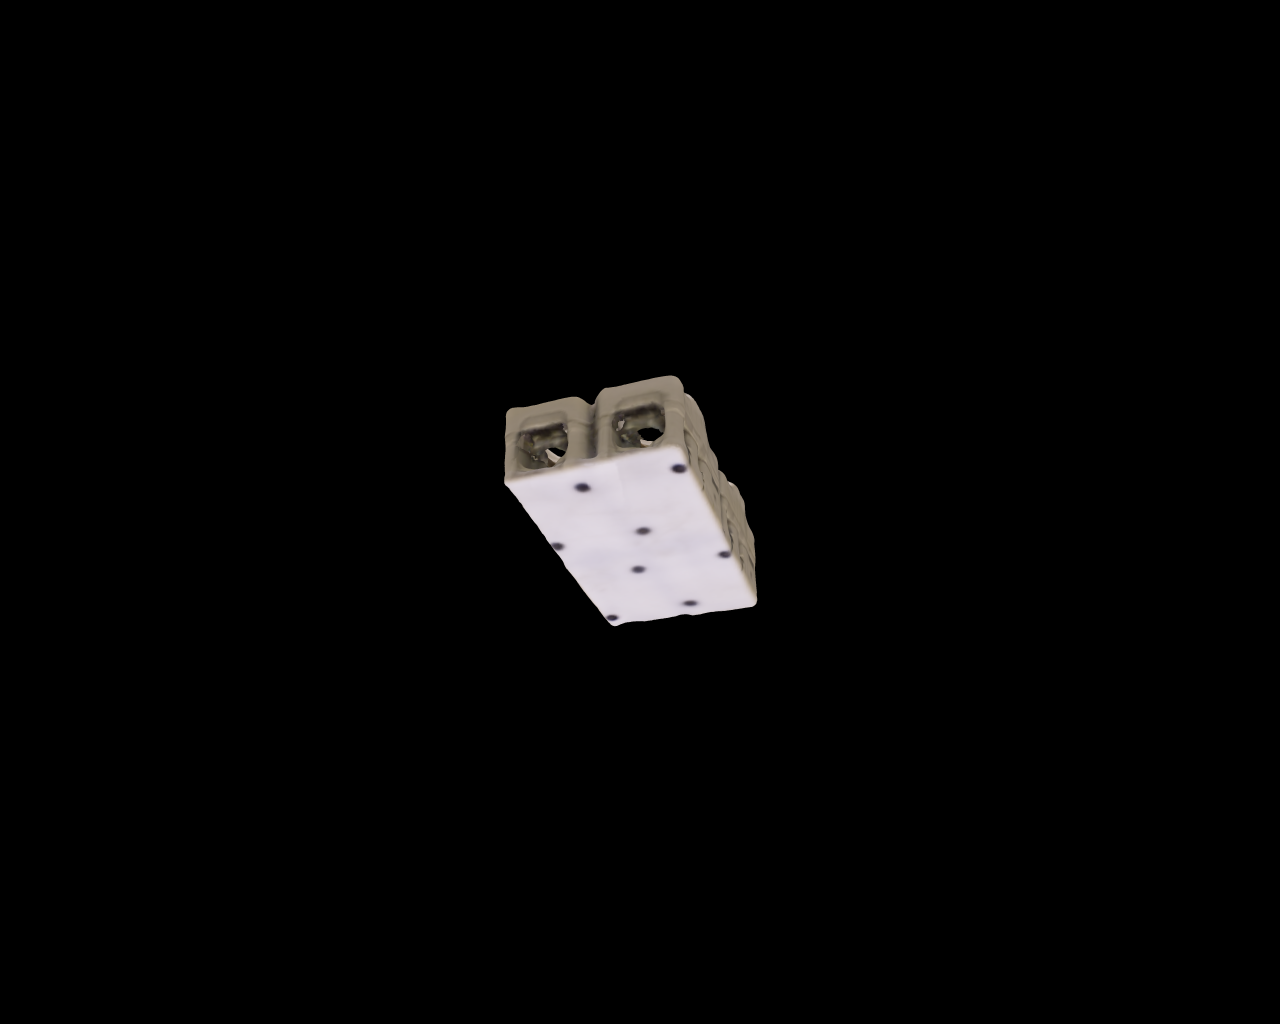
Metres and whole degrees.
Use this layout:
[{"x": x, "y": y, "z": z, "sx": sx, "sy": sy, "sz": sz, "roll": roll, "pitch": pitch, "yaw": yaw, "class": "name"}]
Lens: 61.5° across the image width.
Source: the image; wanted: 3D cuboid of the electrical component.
[{"x": 0.001, "y": -0.003, "z": 0.650, "sx": 0.105, "sy": 0.060, "sz": 0.186, "roll": -10, "pitch": -34, "yaw": 15, "class": "electrical component"}]
